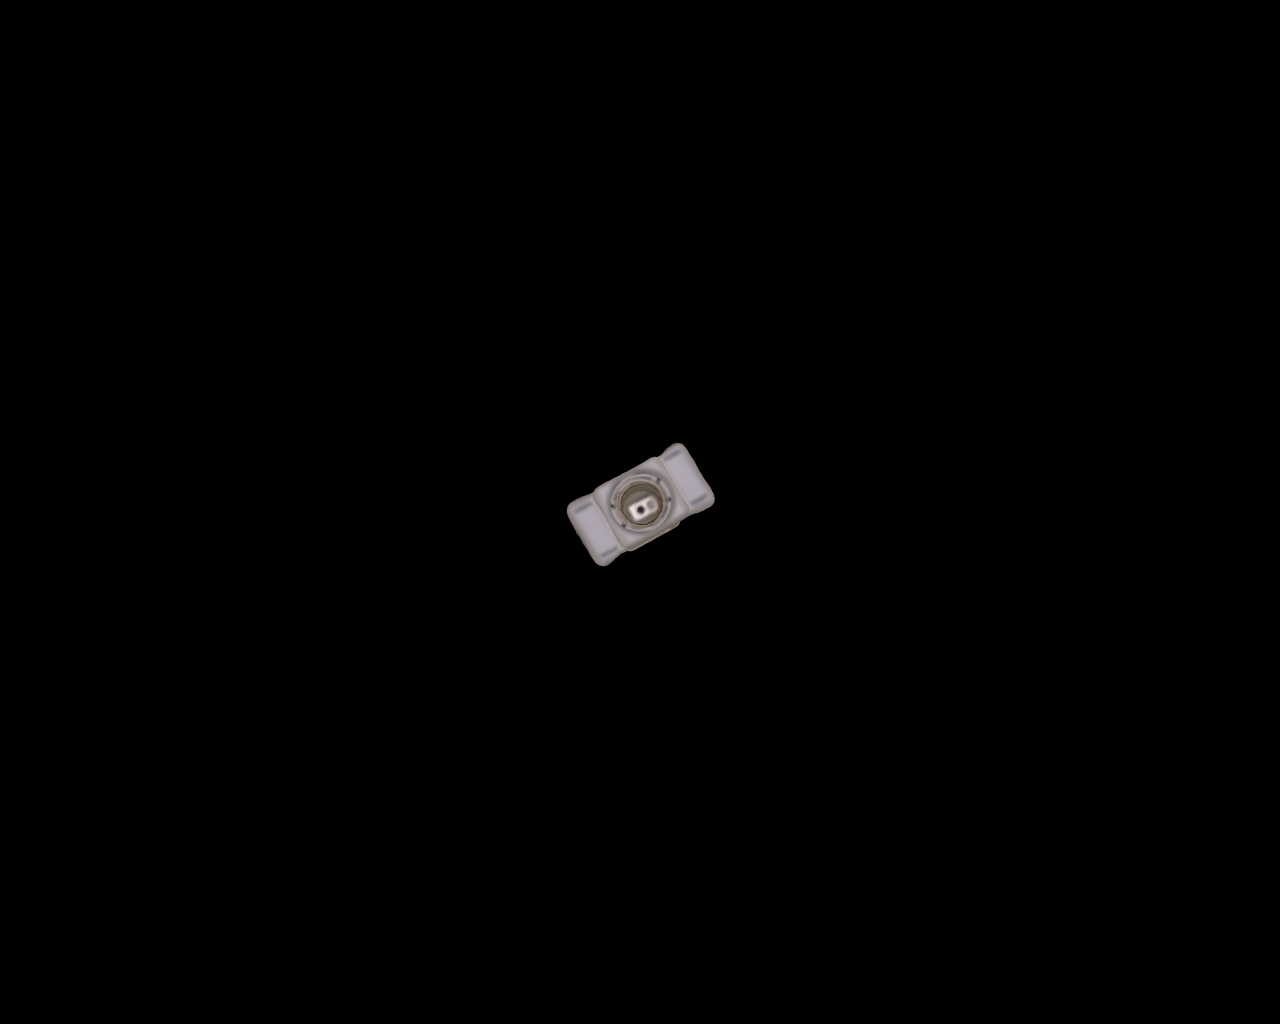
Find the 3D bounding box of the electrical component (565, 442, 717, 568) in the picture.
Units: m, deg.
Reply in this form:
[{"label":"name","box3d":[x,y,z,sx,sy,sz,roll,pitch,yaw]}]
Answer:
[{"label":"electrical component","box3d":[0.001,-0.003,0.650,0.081,0.042,0.063,-28,-7,-4]}]
